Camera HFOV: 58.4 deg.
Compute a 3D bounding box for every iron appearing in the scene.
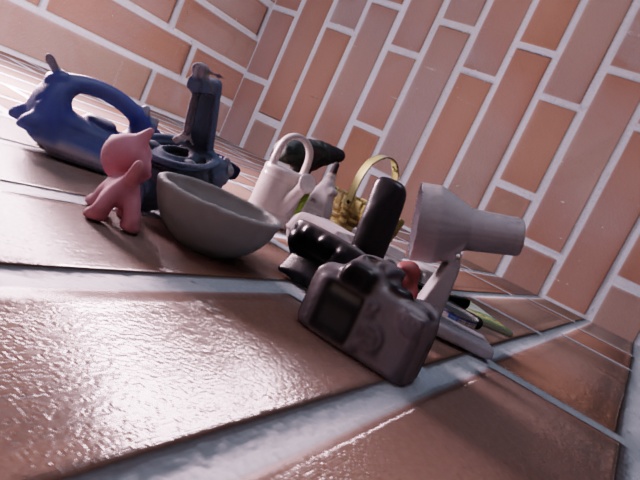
[{"bbox_3d":[-0.351,-0.188,0.934,0.259,0.141,0.118,18,10,-42],"label":"iron"}]

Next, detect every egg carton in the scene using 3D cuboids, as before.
[{"bbox_3d":[0.010,0.004,1.036,0.149,0.069,0.108,31,10,37],"label":"egg carton"}]

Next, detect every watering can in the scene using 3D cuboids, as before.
[{"bbox_3d":[-0.069,-0.125,1.189,0.172,0.194,0.101,30,9,31],"label":"watering can"}]

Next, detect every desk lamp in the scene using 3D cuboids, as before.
[{"bbox_3d":[0.206,0.039,0.878,0.203,0.213,0.118,25,8,2],"label":"desk lamp"}]

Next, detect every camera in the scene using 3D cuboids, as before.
[{"bbox_3d":[0.073,0.076,0.636,0.142,0.101,0.137,29,9,29],"label":"camera"}]

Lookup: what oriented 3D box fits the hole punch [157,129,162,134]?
[{"bbox_3d":[-0.341,-0.195,1.194,0.101,0.091,0.108,23,8,-10],"label":"hole punch"}]

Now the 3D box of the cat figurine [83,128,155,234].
[{"bbox_3d":[-0.233,-0.083,0.689,0.067,0.118,0.127,21,9,-29],"label":"cat figurine"}]

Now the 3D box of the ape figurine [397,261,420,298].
[{"bbox_3d":[0.112,0.071,0.822,0.076,0.092,0.077,21,8,-23],"label":"ape figurine"}]

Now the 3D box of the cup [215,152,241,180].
[{"bbox_3d":[-0.216,-0.120,1.065,0.118,0.095,0.091,22,8,-17],"label":"cup"}]

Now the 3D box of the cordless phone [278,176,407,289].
[{"bbox_3d":[0.037,-0.010,0.790,0.147,0.185,0.094,29,9,30],"label":"cordless phone"}]

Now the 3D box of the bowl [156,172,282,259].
[{"bbox_3d":[-0.138,-0.022,0.733,0.167,0.075,0.167,24,8,-3],"label":"bowl"}]

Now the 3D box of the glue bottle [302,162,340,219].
[{"bbox_3d":[0.006,-0.102,1.343,0.078,0.173,0.037,28,8,23],"label":"glue bottle"}]

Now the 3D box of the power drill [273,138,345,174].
[{"bbox_3d":[-0.045,-0.159,1.430,0.075,0.208,0.230,30,9,35],"label":"power drill"}]

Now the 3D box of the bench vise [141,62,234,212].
[{"bbox_3d":[-0.192,-0.145,0.849,0.121,0.220,0.207,25,8,3],"label":"bench vise"}]
